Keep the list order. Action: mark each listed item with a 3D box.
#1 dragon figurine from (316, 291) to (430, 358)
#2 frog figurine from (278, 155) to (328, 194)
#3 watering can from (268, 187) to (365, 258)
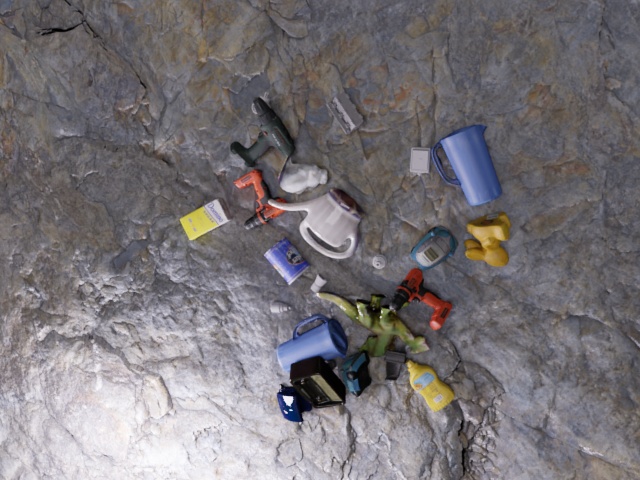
[{"bbox_3d":[0.181,0.310,1.799,0.411,0.124,0.239,8,108,14],"label":"dragon figurine"},{"bbox_3d":[-0.059,-0.211,1.780,0.159,0.125,0.134,23,137,1],"label":"frog figurine"},{"bbox_3d":[0.005,-0.089,1.776,0.347,0.105,0.222,40,105,-1],"label":"watering can"}]
